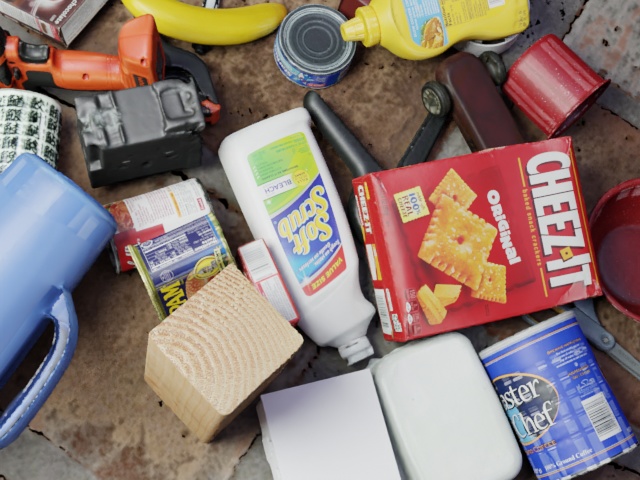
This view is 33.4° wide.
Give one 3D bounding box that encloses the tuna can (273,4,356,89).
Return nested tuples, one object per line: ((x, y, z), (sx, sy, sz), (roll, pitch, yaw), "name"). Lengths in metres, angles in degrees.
((-0.005, -0.206, 1.130), (0.086, 0.034, 0.086), (3, 72, -9), "tuna can")

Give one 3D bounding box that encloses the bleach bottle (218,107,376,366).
((-0.007, 0.001, 1.052), (0.102, 0.068, 0.251), (-23, 81, -16), "bleach bottle")

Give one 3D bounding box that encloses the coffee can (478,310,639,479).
((0.228, 0.152, 1.025), (0.102, 0.103, 0.140), (-21, 78, -16), "coffee can")

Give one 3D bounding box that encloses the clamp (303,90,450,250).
((0.079, -0.062, 1.099), (0.164, 0.036, 0.210), (-9, 78, -20), "clamp")

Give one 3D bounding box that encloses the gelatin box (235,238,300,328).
((-0.053, 0.051, 1.021), (0.030, 0.073, 0.089), (-22, 79, -15), "gelatin box")

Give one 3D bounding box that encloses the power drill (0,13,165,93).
((-0.243, -0.174, 0.985), (0.187, 0.184, 0.057), (2, 76, 1), "power drill")

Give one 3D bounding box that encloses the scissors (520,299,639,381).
((0.293, 0.084, 1.104), (0.201, 0.016, 0.096), (26, 70, -2), "scissors")

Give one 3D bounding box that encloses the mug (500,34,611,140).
((0.253, -0.168, 1.143), (0.081, 0.093, 0.117), (47, 40, 11), "mug")

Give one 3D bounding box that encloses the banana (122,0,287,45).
((-0.119, -0.231, 1.090), (0.197, 0.037, 0.069), (8, 73, -28), "banana")

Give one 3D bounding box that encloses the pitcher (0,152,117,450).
((-0.281, 0.053, 0.922), (0.149, 0.145, 0.243), (42, 82, -25), "pitcher")

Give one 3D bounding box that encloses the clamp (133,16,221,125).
((-0.179, -0.170, 1.086), (0.120, 0.039, 0.171), (-43, 77, -12), "clamp")

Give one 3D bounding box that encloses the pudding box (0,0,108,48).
((-0.263, -0.261, 1.087), (0.090, 0.039, 0.113), (27, 70, 17), "pudding box")

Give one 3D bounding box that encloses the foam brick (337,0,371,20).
((0.063, -0.268, 1.152), (0.051, 0.053, 0.078), (37, 71, 2), "foam brick")

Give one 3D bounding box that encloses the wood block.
((-0.089, 0.106, 0.927), (0.090, 0.206, 0.090), (-42, 84, -19), "wood block")

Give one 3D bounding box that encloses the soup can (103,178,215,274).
((-0.157, -0.015, 1.026), (0.102, 0.068, 0.068), (-18, 77, -16), "soup can")

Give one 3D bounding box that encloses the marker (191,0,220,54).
((-0.116, -0.252, 1.132), (0.020, 0.020, 0.121), (13, 71, -6), "marker")

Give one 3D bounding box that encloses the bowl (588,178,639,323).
((0.341, 0.019, 1.111), (0.162, 0.055, 0.162), (3, 73, -10), "bowl")

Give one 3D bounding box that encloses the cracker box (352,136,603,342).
((0.154, -0.002, 1.038), (0.213, 0.072, 0.164), (-11, 90, -14), "cracker box")

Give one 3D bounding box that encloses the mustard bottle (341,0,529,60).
((0.113, -0.236, 1.094), (0.191, 0.058, 0.096), (-17, 97, -11), "mustard bottle")

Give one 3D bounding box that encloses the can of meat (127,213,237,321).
((-0.123, 0.029, 0.994), (0.084, 0.102, 0.057), (-25, 60, -10), "can of meat")
